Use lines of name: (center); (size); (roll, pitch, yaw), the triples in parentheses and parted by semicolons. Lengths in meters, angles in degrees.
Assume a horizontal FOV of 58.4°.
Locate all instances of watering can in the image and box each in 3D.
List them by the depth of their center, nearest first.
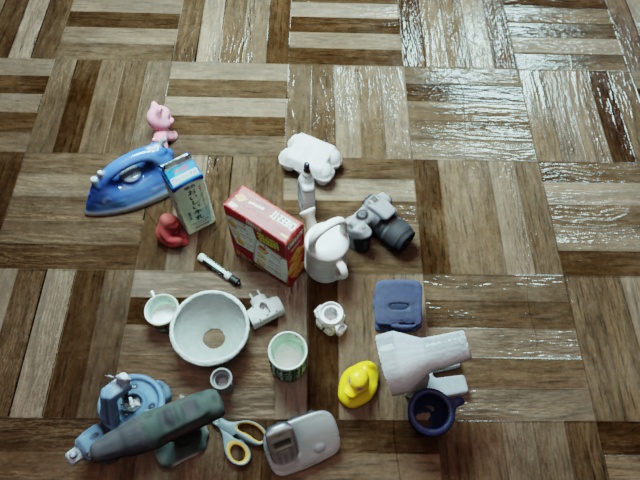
watering can: (0.010, 0.006, 1.261); (0.172, 0.194, 0.101); (35, 66, 16)

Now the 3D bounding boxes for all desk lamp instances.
desk lamp: (0.204, 0.243, 1.125); (0.203, 0.213, 0.118); (-9, 62, -7)

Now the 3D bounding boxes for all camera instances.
camera: (0.144, -0.030, 1.338); (0.136, 0.101, 0.143); (41, 68, 19)

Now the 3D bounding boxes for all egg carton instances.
egg carton: (-0.023, -0.205, 1.447); (0.150, 0.069, 0.107); (23, 63, 11)

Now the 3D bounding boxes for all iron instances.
iron: (-0.456, -0.153, 1.363); (0.259, 0.141, 0.118); (-30, 66, -17)

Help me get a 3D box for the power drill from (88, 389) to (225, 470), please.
power drill: (-0.281, 0.357, 1.049); (0.230, 0.208, 0.075); (-25, 64, -14)

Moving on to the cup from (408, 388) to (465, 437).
cup: (0.225, 0.345, 1.137); (0.118, 0.095, 0.091); (-18, 63, -11)

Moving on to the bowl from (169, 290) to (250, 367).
bowl: (-0.230, 0.196, 1.216); (0.167, 0.075, 0.167); (1, 61, -1)

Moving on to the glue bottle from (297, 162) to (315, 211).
glue bottle: (-0.031, -0.127, 1.344); (0.037, 0.173, 0.078); (-11, 62, -8)

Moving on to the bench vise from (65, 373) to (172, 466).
bench vise: (-0.372, 0.330, 1.054); (0.121, 0.220, 0.208); (24, 63, 11)

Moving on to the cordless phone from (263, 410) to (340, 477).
cordless phone: (-0.035, 0.366, 1.065); (0.148, 0.185, 0.094); (-21, 64, -13)

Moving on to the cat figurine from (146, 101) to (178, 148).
cat figurine: (-0.407, -0.284, 1.450); (0.067, 0.118, 0.128); (3, 61, 0)

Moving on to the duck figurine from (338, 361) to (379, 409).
duck figurine: (0.081, 0.287, 1.169); (0.077, 0.086, 0.105); (35, 66, 16)

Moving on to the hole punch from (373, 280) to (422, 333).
hole punch: (0.171, 0.145, 1.248); (0.108, 0.091, 0.101); (1, 61, -1)

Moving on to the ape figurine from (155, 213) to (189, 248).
ape figurine: (-0.346, -0.028, 1.326); (0.076, 0.092, 0.078); (5, 61, 1)
